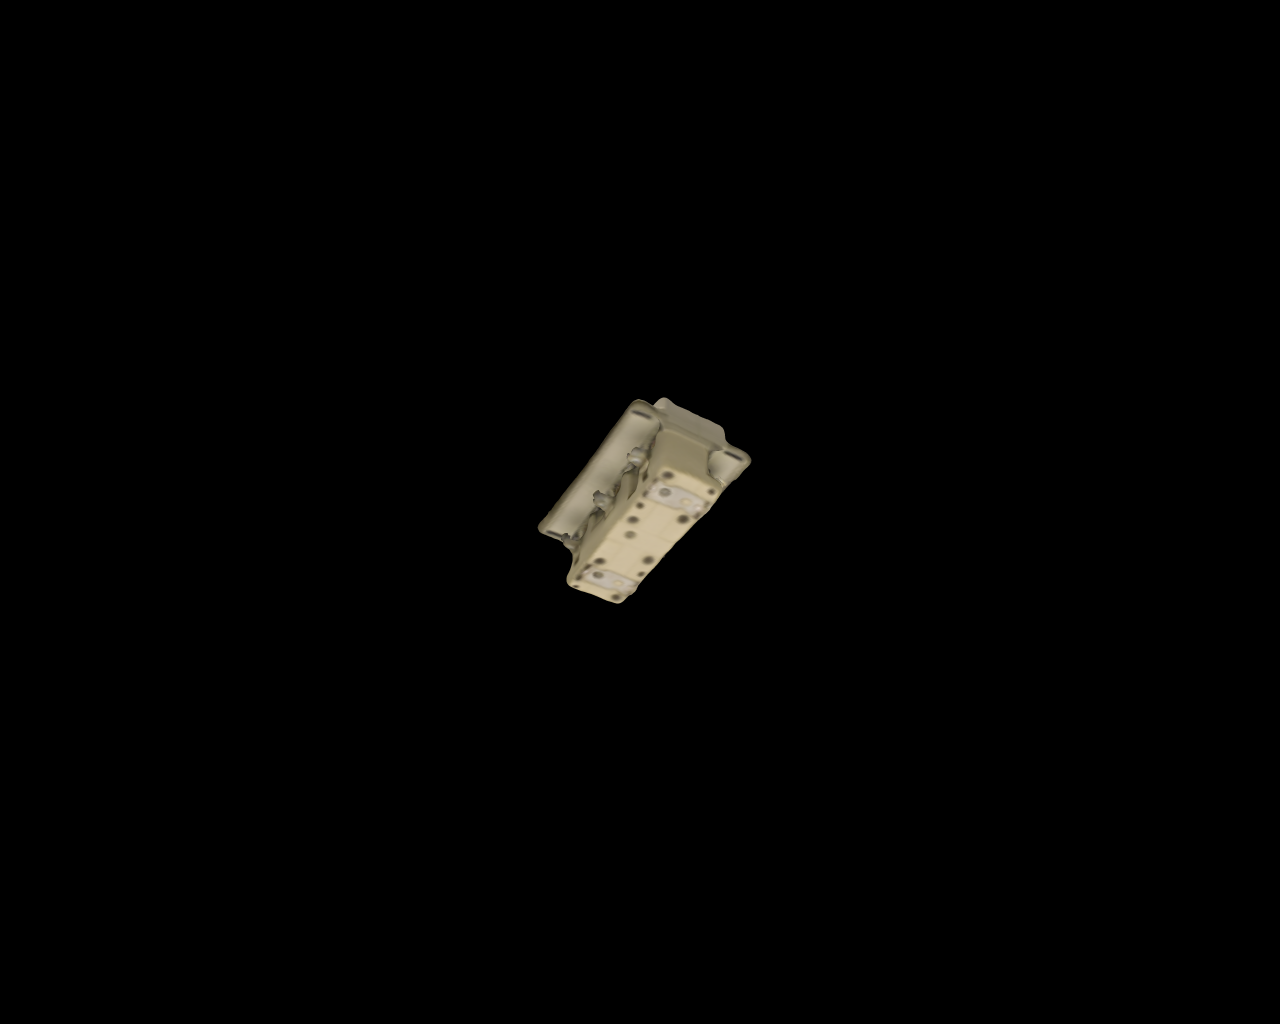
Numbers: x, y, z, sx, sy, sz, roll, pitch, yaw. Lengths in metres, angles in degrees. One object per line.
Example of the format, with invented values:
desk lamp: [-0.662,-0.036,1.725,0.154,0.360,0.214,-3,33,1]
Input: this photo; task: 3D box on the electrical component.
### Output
electrical component: [0.001,-0.003,0.650,0.079,0.063,0.121,24,-50,-22]
